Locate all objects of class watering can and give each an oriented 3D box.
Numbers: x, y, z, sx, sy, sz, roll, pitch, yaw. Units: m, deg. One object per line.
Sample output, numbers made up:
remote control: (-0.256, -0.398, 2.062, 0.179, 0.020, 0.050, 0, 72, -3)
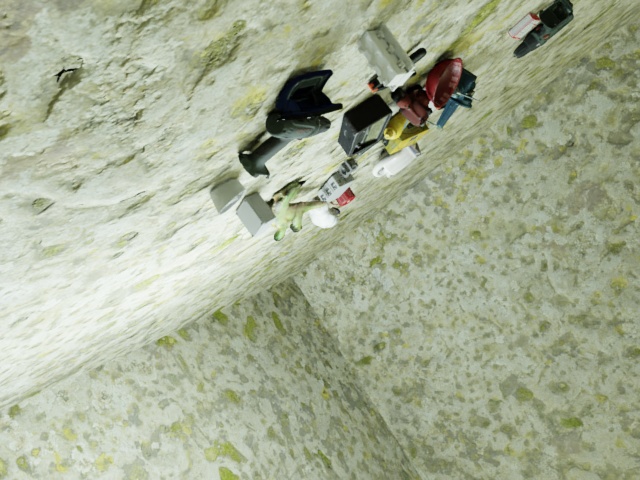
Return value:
watering can: (0.332, -0.346, 2.220, 0.222, 0.104, 0.348, -37, 172, 15)

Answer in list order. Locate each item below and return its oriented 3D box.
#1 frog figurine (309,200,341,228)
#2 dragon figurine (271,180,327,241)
frog figurine: (0.007, -0.112, 2.226, 0.122, 0.138, 0.160, -53, 169, 11)
dragon figurine: (-0.102, -0.125, 1.853, 0.415, 0.123, 0.237, -30, 163, -32)
